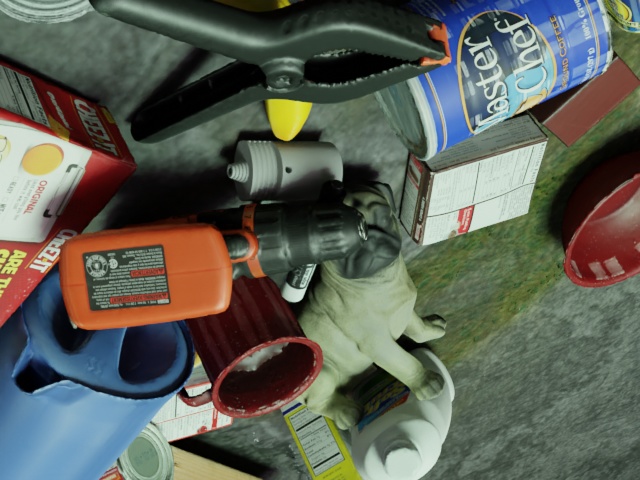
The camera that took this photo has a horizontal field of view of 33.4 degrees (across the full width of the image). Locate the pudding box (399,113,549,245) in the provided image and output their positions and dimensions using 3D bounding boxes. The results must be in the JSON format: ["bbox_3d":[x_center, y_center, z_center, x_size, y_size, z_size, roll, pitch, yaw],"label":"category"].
[{"bbox_3d":[0.126,-0.049,0.880,0.113,0.039,0.090,-18,140,-19],"label":"pudding box"}]

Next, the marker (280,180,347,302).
[{"bbox_3d":[-0.005,0.001,0.793,0.020,0.020,0.121,-7,141,-28],"label":"marker"}]

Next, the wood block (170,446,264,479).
[{"bbox_3d":[-0.112,0.270,1.018,0.090,0.091,0.205,-19,148,25],"label":"wood block"}]

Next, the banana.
[{"bbox_3d":[-0.045,-0.130,0.678,0.070,0.037,0.197,-20,145,22],"label":"banana"}]

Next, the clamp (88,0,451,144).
[{"bbox_3d":[-0.029,-0.113,0.627,0.210,0.036,0.164,-7,158,4],"label":"clamp"}]

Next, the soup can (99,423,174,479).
[{"bbox_3d":[-0.183,0.201,0.908,0.102,0.068,0.068,-29,147,28],"label":"soup can"}]

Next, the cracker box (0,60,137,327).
[{"bbox_3d":[-0.243,-0.039,0.617,0.164,0.072,0.213,-45,142,20],"label":"cracker box"}]

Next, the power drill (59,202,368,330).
[{"bbox_3d":[-0.070,0.010,0.688,0.184,0.057,0.187,-9,-177,12],"label":"power drill"}]

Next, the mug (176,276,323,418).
[{"bbox_3d":[-0.066,0.086,0.838,0.117,0.081,0.093,-33,143,2],"label":"mug"}]

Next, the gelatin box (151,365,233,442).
[{"bbox_3d":[-0.118,0.141,0.938,0.089,0.030,0.073,-12,138,-22],"label":"gelatin box"}]

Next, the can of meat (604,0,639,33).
[{"bbox_3d":[0.196,-0.197,0.708,0.057,0.102,0.084,-35,145,5],"label":"can of meat"}]

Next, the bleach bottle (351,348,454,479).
[{"bbox_3d":[0.077,0.161,0.948,0.102,0.068,0.251,-32,-178,4],"label":"bleach bottle"}]

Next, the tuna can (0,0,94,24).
[{"bbox_3d":[-0.147,-0.161,0.572,0.086,0.034,0.086,-18,141,-16],"label":"tuna can"}]

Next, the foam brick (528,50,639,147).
[{"bbox_3d":[0.199,-0.122,0.834,0.078,0.053,0.051,-44,141,15],"label":"foam brick"}]

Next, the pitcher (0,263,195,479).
[{"bbox_3d":[-0.201,0.133,0.806,0.149,0.145,0.243,19,126,-31],"label":"pitcher"}]

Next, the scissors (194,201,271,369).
[{"bbox_3d":[-0.056,0.037,0.873,0.096,0.016,0.202,9,128,-42],"label":"scissors"}]

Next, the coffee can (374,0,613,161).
[{"bbox_3d":[0.110,-0.129,0.724,0.140,0.103,0.103,-26,143,-7],"label":"coffee can"}]

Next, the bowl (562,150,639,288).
[{"bbox_3d":[0.283,-0.030,0.993,0.162,0.055,0.162,-18,141,-16],"label":"bowl"}]

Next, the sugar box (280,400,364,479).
[{"bbox_3d":[0.015,0.202,0.976,0.048,0.176,0.093,-33,142,2],"label":"sugar box"}]
